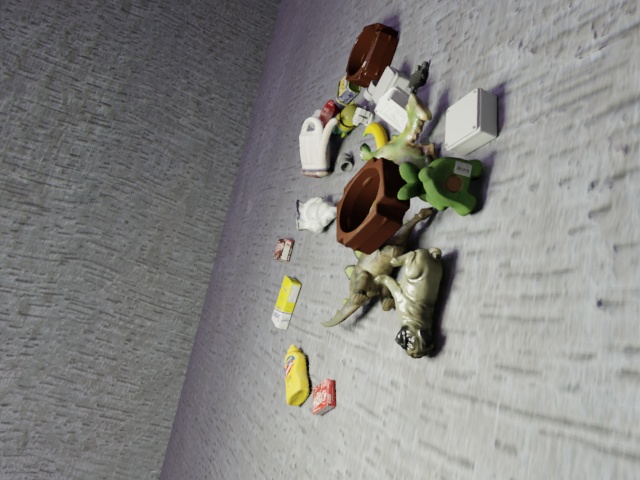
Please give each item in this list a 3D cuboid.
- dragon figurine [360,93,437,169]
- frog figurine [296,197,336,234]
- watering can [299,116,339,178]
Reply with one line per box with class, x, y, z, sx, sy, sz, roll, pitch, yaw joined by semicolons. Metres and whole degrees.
dragon figurine;0.204;-0.163;1.313;0.244;0.122;0.409;14;98;61
frog figurine;0.005;-0.089;1.761;0.159;0.120;0.141;-10;49;27
watering can;-0.005;-0.331;1.843;0.349;0.104;0.223;-157;61;-69
